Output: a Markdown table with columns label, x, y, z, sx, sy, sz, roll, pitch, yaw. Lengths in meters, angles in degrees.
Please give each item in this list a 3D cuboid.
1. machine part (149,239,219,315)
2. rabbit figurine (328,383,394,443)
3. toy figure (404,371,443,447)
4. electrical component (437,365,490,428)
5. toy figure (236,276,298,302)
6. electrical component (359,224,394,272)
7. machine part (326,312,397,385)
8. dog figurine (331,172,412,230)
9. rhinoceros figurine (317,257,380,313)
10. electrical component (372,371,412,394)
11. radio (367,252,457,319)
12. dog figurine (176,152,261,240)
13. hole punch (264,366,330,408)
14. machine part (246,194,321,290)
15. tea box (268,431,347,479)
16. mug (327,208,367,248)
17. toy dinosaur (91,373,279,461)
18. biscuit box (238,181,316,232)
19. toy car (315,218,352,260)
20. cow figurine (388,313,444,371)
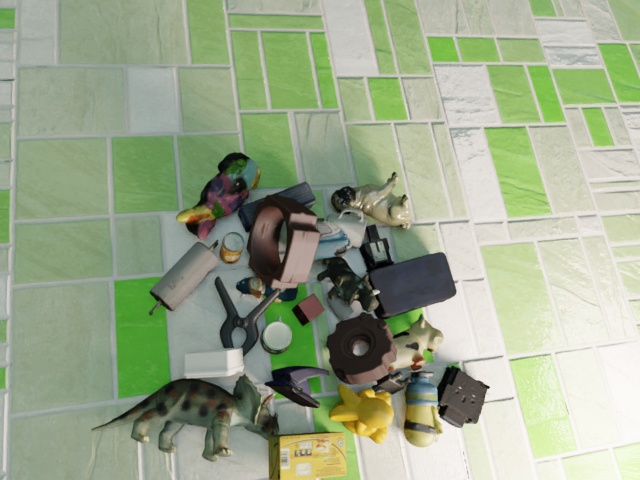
| label | x | y | z | sx | sy | sz | roll | pitch | yaw |
| --- | --- | --- | --- | --- | --- | --- | --- | --- | --- |
| machine part | -0.330 | 0.088 | 1.313 | 0.079 | 0.079 | 0.243 | 40 | 67 | 3 |
| rabbit figurine | 0.108 | 0.393 | 1.254 | 0.162 | 0.173 | 0.122 | 26 | 71 | -8 |
| toy figure | 0.248 | 0.415 | 1.328 | 0.089 | 0.082 | 0.180 | -1 | 75 | -1 |
| electrical component | 0.355 | 0.405 | 1.368 | 0.115 | 0.058 | 0.134 | 29 | 67 | 0 |
| toy figure | -0.135 | 0.119 | 1.360 | 0.154 | 0.057 | 0.064 | 8 | 31 | -8 |
| electrical component | 0.147 | 0.022 | 1.461 | 0.075 | 0.047 | 0.119 | -15 | 74 | -18 |
| machine part | 0.100 | 0.263 | 1.311 | 0.179 | 0.056 | 0.179 | -13 | 49 | 15 |
| dog figurine | 0.141 | -0.083 | 1.483 | 0.191 | 0.121 | 0.172 | -22 | 74 | -5 |
| rhinoceros figurine | 0.074 | 0.113 | 1.371 | 0.112 | 0.073 | 0.190 | -2 | 35 | -37 |
| electrical component | 0.178 | 0.359 | 1.339 | 0.063 | 0.094 | 0.021 | 37 | 30 | -28 |
| radio | 0.242 | 0.122 | 1.435 | 0.230 | 0.073 | 0.131 | -14 | 76 | -15 |
| dog figurine | -0.259 | -0.103 | 1.350 | 0.108 | 0.191 | 0.219 | 39 | 52 | -4 |
| hole punch | -0.052 | 0.329 | 1.263 | 0.115 | 0.142 | 0.092 | 33 | 67 | -20 |
| machine part | -0.092 | 0.004 | 1.313 | 0.087 | 0.201 | 0.201 | 3 | 110 | -34 |
| tea box | -0.029 | 0.489 | 1.222 | 0.169 | 0.068 | 0.098 | 9 | 70 | -27 |
| mug | 0.067 | -0.038 | 1.436 | 0.107 | 0.109 | 0.081 | 12 | 44 | 0 |
| toy dinosaur | -0.284 | 0.378 | 1.206 | 0.405 | 0.131 | 0.192 | 13 | 54 | -2 |
| biscuit box | -0.116 | -0.088 | 1.434 | 0.203 | 0.059 | 0.063 | -22 | 78 | -20 |
| toy car | -0.003 | -0.004 | 1.377 | 0.162 | 0.109 | 0.102 | -10 | 103 | 8 |
| cow figurine | 0.221 | 0.266 | 1.370 | 0.195 | 0.085 | 0.127 | -12 | 61 | -7 |
